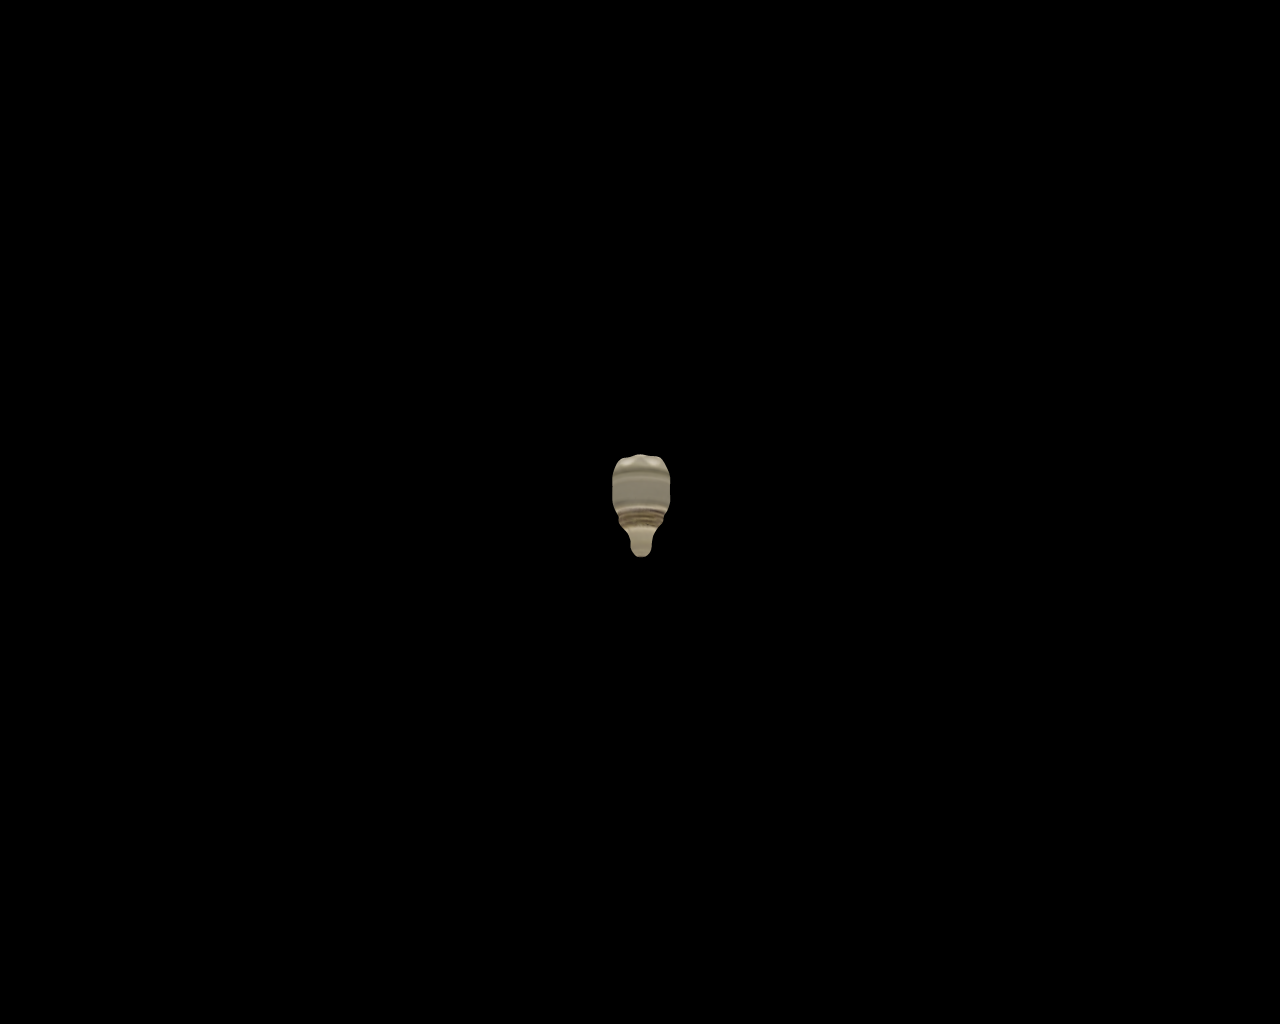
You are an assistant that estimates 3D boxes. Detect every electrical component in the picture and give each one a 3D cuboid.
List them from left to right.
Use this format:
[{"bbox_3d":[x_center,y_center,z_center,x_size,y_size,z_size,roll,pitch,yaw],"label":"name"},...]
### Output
[{"bbox_3d":[0.001,-0.003,0.650,0.035,0.061,0.035,0,-11,0],"label":"electrical component"}]
